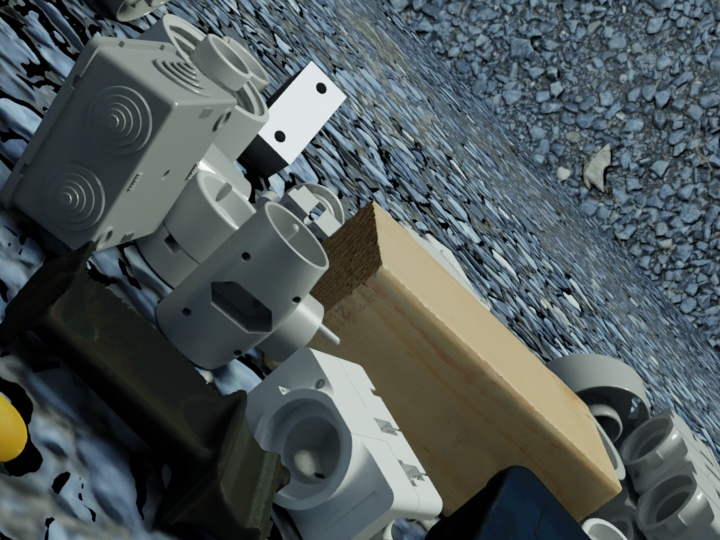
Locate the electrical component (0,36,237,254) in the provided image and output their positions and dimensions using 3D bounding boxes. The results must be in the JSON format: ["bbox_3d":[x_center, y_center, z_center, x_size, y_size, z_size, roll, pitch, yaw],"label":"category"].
[{"bbox_3d":[-0.109,-0.058,0.503,0.048,0.099,0.100,36,15,4],"label":"electrical component"}]

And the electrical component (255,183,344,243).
[{"bbox_3d":[-0.038,-0.032,0.732,0.066,0.048,0.055,47,23,-5],"label":"electrical component"}]

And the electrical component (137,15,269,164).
[{"bbox_3d":[-0.109,-0.126,0.735,0.108,0.060,0.108,44,16,-16],"label":"electrical component"}]

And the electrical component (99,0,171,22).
[{"bbox_3d":[-0.159,-0.230,0.792,0.064,0.099,0.099,54,15,-3],"label":"electrical component"}]

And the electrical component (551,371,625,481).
[{"bbox_3d":[0.136,0.127,0.792,0.108,0.060,0.108,44,16,-16],"label":"electrical component"}]

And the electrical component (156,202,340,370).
[{"bbox_3d":[-0.045,0.019,0.529,0.079,0.077,0.043,42,16,-23],"label":"electrical component"}]

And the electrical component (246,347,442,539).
[{"bbox_3d":[-0.012,0.087,0.504,0.056,0.050,0.089,26,27,-56],"label":"electrical component"}]

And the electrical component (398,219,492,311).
[{"bbox_3d":[0.043,0.012,0.826,0.062,0.061,0.096,34,13,-44],"label":"electrical component"}]

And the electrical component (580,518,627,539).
[{"bbox_3d":[0.123,0.179,0.622,0.044,0.065,0.044,27,37,-22],"label":"electrical component"}]

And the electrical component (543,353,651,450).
[{"bbox_3d":[0.196,0.117,0.918,0.099,0.099,0.064,41,23,-25],"label":"electrical component"}]

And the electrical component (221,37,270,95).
[{"bbox_3d":[-0.102,-0.145,0.823,0.055,0.047,0.055,44,16,-16],"label":"electrical component"}]

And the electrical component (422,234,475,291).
[{"bbox_3d":[0.075,0.025,0.894,0.076,0.047,0.083,33,21,-43],"label":"electrical component"}]

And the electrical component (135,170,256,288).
[{"bbox_3d":[-0.084,-0.020,0.573,0.055,0.047,0.055,44,16,-16],"label":"electrical component"}]

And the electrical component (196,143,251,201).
[{"bbox_3d":[-0.107,-0.066,0.627,0.077,0.043,0.079,40,18,-28],"label":"electrical component"}]

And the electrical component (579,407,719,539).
[{"bbox_3d":[0.214,0.181,0.787,0.060,0.105,0.186,46,15,-7],"label":"electrical component"}]
